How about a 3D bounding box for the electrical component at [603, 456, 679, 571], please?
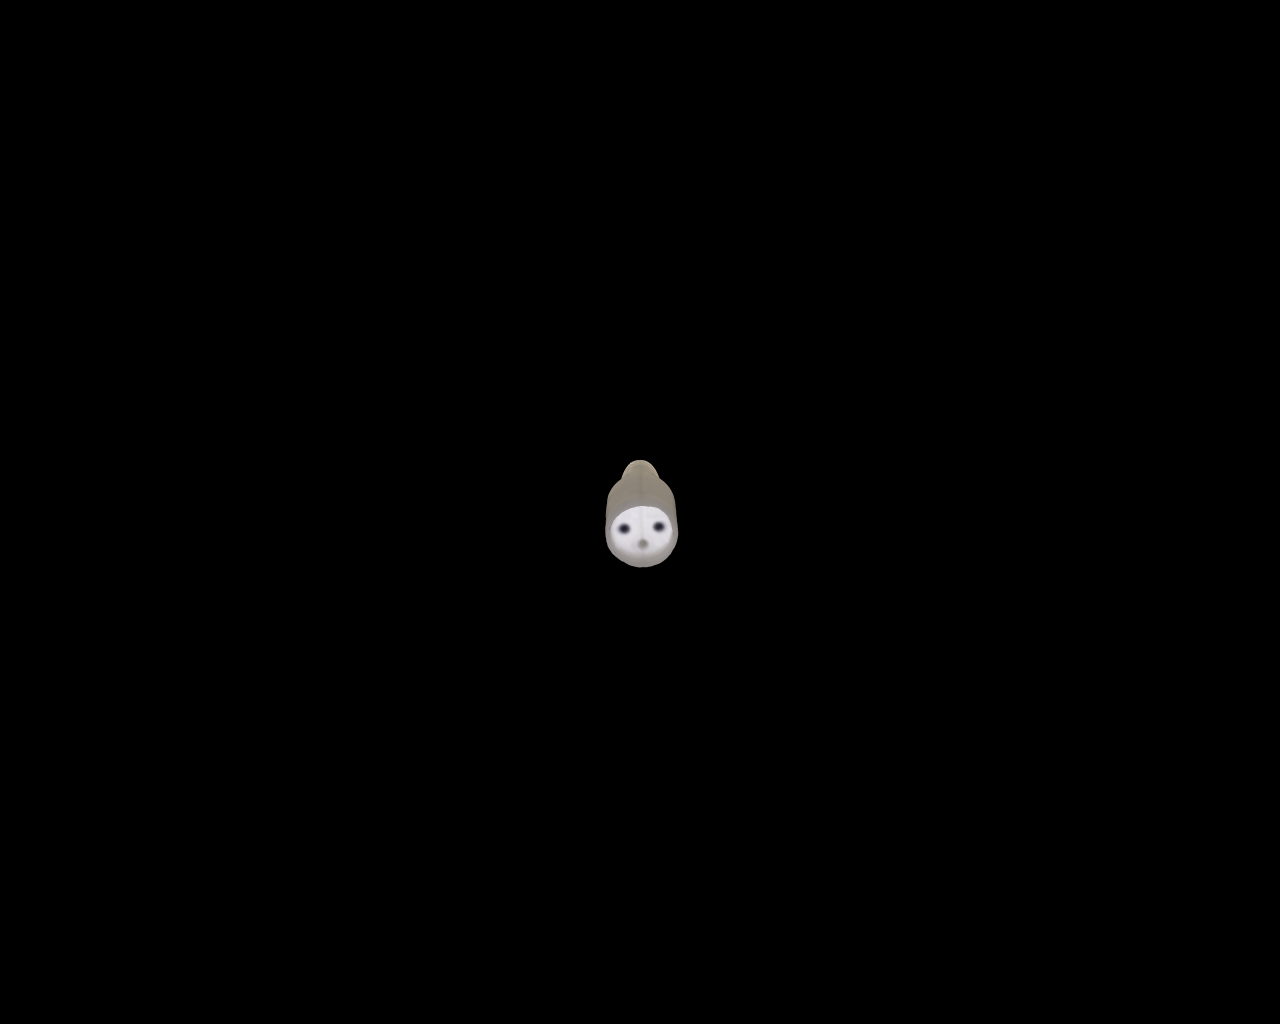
[{"bbox_3d":[0.001,-0.003,0.650,0.043,0.043,0.081,0,25,0],"label":"electrical component"}]
